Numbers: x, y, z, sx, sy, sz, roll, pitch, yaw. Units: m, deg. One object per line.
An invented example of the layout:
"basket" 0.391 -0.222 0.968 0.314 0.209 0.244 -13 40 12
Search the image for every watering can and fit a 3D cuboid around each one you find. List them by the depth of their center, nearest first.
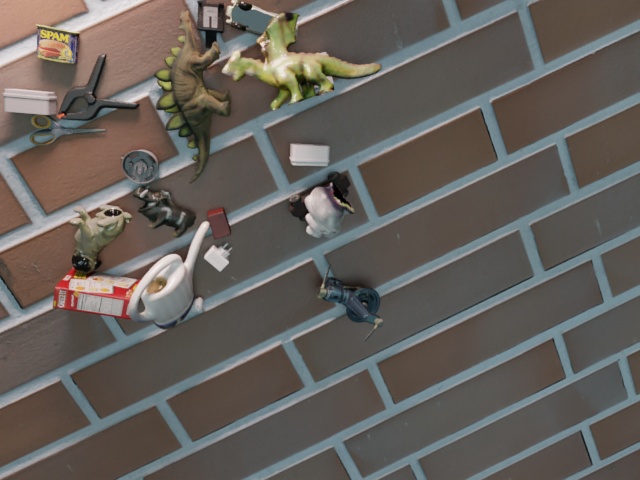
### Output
"watering can" -0.421 0.119 1.522 0.104 0.219 0.354 23 52 22

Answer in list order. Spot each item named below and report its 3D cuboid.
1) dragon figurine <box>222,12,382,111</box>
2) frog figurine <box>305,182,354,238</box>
"dragon figurine" -0.060 -0.493 1.383 0.411 0.241 0.123 -22 10 -5
"frog figurine" 0.005 -0.076 1.516 0.158 0.137 0.124 -42 3 20
